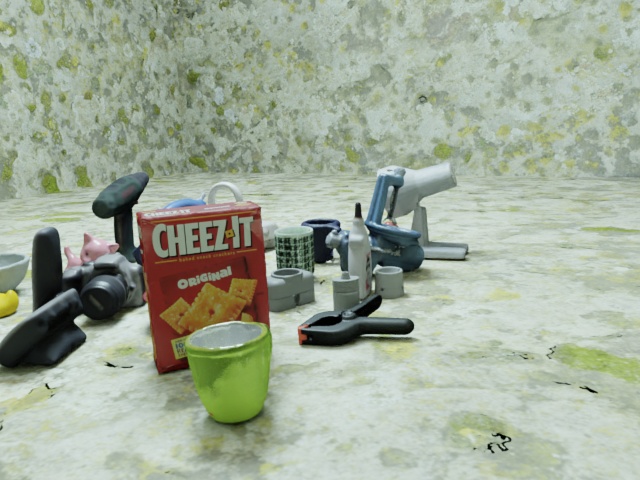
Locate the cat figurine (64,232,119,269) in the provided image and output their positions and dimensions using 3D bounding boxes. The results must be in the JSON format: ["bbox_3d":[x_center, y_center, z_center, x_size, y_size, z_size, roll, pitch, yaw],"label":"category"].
[{"bbox_3d":[-0.484,0.039,1.200,0.127,0.118,0.067,2,13,20],"label":"cat figurine"}]

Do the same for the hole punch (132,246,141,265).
[{"bbox_3d":[-0.365,0.026,1.297,0.109,0.091,0.100,-13,16,-38],"label":"hole punch"}]

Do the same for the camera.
[{"bbox_3d":[-0.392,0.083,1.014,0.143,0.101,0.136,-3,12,-3],"label":"camera"}]

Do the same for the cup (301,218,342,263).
[{"bbox_3d":[0.012,0.005,1.302,0.092,0.095,0.117,-12,15,-36],"label":"cup"}]

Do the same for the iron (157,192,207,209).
[{"bbox_3d":[-0.366,-0.037,1.469,0.118,0.141,0.259,4,14,29],"label":"iron"}]

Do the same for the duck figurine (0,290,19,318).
[{"bbox_3d":[-0.606,0.096,1.038,0.104,0.086,0.077,-4,12,-5],"label":"duck figurine"}]

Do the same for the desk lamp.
[{"bbox_3d":[0.236,-0.070,1.317,0.202,0.214,0.118,1,13,18],"label":"desk lamp"}]

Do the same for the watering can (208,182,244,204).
[{"bbox_3d":[-0.208,-0.037,1.309,0.101,0.194,0.173,-1,12,8],"label":"watering can"}]

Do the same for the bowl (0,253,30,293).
[{"bbox_3d":[-0.673,0.079,1.157,0.167,0.075,0.167,-3,12,1],"label":"bowl"}]

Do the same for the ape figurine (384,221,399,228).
[{"bbox_3d":[0.158,0.004,1.279,0.076,0.092,0.078,-1,12,8],"label":"ape figurine"}]

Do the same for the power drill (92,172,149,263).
[{"bbox_3d":[-0.477,-0.055,1.418,0.075,0.208,0.230,-1,12,9],"label":"power drill"}]

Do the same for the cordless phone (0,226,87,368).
[{"bbox_3d":[-0.415,0.080,0.836,0.094,0.185,0.147,-3,12,0],"label":"cordless phone"}]

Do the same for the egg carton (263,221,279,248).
[{"bbox_3d":[-0.174,-0.007,1.457,0.107,0.069,0.151,6,15,36],"label":"egg carton"}]

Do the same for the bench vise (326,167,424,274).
[{"bbox_3d":[0.119,-0.033,1.154,0.208,0.220,0.121,-12,16,-37],"label":"bench vise"}]

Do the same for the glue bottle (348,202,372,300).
[{"bbox_3d":[0.072,0.017,1.046,0.037,0.173,0.078,0,13,13],"label":"glue bottle"}]
